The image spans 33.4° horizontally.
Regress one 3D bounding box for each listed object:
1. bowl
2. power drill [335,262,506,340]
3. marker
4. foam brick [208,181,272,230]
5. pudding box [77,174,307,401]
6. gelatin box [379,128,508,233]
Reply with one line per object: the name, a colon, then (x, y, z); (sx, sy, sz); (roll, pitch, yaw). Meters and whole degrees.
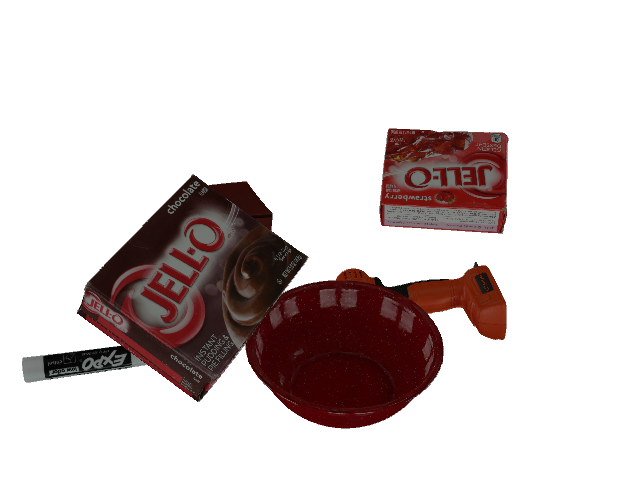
bowl: (0.019, 0.103, 0.883); (0.162, 0.055, 0.162); (1, 37, -1)
power drill: (0.110, 0.082, 1.204); (0.187, 0.057, 0.184); (-3, 27, -3)
marker: (-0.161, 0.089, 0.800); (0.121, 0.020, 0.020); (-7, 1, -9)
foam brick: (-0.089, -0.020, 1.106); (0.052, 0.051, 0.078); (-6, 31, -23)
pudding box: (-0.074, 0.026, 0.633); (0.113, 0.090, 0.039); (-52, -2, -42)
gelatin box: (0.089, -0.044, 0.767); (0.089, 0.073, 0.030); (3, -37, 7)
